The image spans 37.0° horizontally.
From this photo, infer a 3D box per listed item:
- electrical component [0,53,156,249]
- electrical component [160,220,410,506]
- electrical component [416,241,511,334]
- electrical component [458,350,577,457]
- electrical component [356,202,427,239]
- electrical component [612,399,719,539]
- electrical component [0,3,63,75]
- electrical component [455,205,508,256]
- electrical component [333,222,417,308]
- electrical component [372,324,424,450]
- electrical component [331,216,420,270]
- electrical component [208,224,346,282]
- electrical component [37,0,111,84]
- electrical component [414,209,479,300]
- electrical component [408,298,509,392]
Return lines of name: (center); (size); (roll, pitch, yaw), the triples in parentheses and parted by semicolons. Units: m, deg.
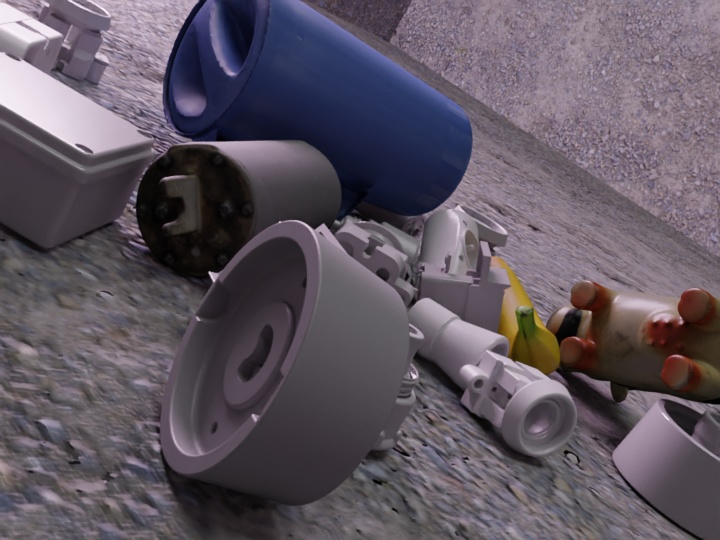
electrical component: (-0.183, -0.068, 0.586); (0.109, 0.056, 0.108); (30, 14, 1)
electrical component: (-0.025, 0.041, 0.431); (0.060, 0.108, 0.108); (29, 13, -27)
electrical component: (0.068, 0.022, 0.745); (0.064, 0.081, 0.042); (7, 15, 2)
electrical component: (0.099, 0.082, 0.650); (0.066, 0.048, 0.055); (22, 9, -30)
electrical component: (0.030, -0.053, 0.977); (0.065, 0.044, 0.044); (45, 20, 31)
electrical component: (0.230, 0.128, 0.712); (0.108, 0.060, 0.108); (28, 14, -8)
electrical component: (-0.249, -0.147, 0.729); (0.059, 0.053, 0.095); (28, 15, -7)
electrical component: (0.096, -0.021, 0.966); (0.058, 0.057, 0.078); (29, 15, -4)
electrical component: (0.000, 0.000, 0.709); (0.078, 0.058, 0.057); (31, 17, 2)
electrical component: (0.009, 0.054, 0.532); (0.048, 0.062, 0.048); (28, 15, -8)
electrical component: (0.009, -0.019, 0.825); (0.078, 0.040, 0.040); (28, 15, -5)
electrical component: (-0.037, 0.019, 0.545); (0.063, 0.081, 0.042); (55, -1, -35)
electrical component: (-0.245, -0.200, 0.905); (0.078, 0.057, 0.058); (22, 17, -29)
electrical component: (0.075, 0.006, 0.836); (0.079, 0.044, 0.077); (60, 27, -35)
electrical component: (0.058, 0.047, 0.698); (0.065, 0.044, 0.044); (32, 14, 29)
